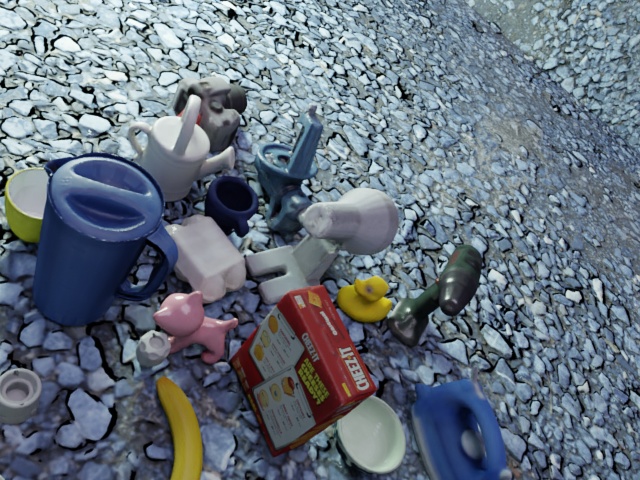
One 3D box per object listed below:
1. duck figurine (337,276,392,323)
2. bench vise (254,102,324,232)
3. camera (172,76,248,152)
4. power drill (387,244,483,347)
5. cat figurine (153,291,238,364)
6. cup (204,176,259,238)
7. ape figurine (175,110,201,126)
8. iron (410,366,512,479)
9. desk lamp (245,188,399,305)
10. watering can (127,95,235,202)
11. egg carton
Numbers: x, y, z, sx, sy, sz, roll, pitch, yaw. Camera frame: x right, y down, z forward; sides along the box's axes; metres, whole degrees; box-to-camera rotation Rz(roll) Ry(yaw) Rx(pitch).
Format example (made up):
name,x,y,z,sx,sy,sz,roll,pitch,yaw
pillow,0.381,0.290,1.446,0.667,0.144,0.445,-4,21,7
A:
name,x,y,z,sx,sy,sz,roll,pitch,yaw
duck figurine,0.095,0.102,1.059,0.105,0.086,0.077,22,46,-19
bench vise,-0.034,-0.131,1.065,0.122,0.219,0.207,-20,68,-43
camera,-0.200,-0.269,1.151,0.137,0.100,0.143,-26,73,-45
power drill,0.217,0.107,1.051,0.075,0.208,0.230,41,43,1
cat figurine,-0.182,0.118,0.830,0.128,0.117,0.067,16,48,-23
cup,-0.159,-0.039,0.993,0.092,0.094,0.117,-4,58,-37
ape figurine,-0.251,-0.207,1.071,0.076,0.092,0.077,11,50,-28
iron,0.250,0.340,0.930,0.119,0.141,0.258,6,53,-31
desk lamp,0.009,0.004,0.988,0.204,0.213,0.118,-14,64,-41
watering can,-0.231,-0.161,0.971,0.173,0.193,0.101,2,54,-33
egg carton,-0.191,0.030,0.932,0.150,0.069,0.107,49,44,10
